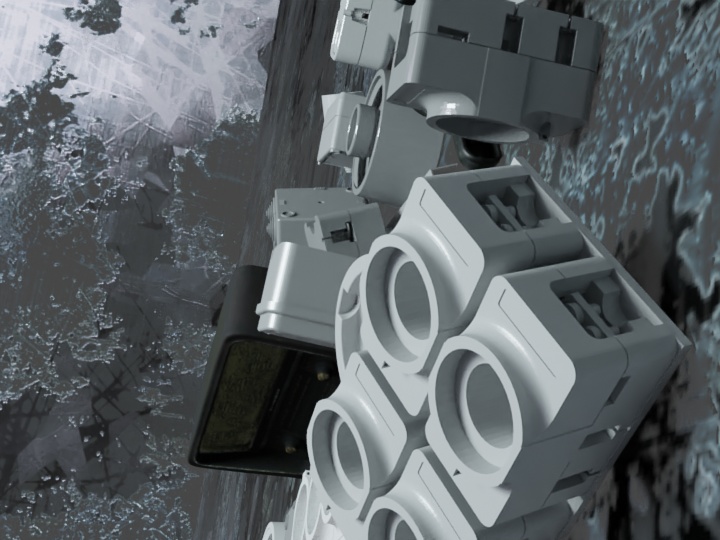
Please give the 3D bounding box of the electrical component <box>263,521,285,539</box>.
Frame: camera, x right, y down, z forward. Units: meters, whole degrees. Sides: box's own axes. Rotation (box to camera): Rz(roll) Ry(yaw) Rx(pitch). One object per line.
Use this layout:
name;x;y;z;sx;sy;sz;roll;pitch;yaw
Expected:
electrical component;-0.069;0.274;0.947;0.108;0.060;0.108;-169;90;-80

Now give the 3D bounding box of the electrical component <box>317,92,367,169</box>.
electrical component;0.003;-0.124;0.955;0.096;0.062;0.061;165;115;-79

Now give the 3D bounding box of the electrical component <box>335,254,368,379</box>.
electrical component;0.037;0.042;0.574;0.108;0.060;0.108;23;116;61

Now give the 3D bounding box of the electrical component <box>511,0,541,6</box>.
electrical component;0.073;-0.174;0.546;0.121;0.063;0.078;178;102;-67

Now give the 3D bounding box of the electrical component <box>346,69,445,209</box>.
electrical component;0.023;-0.102;0.828;0.108;0.060;0.108;-169;90;-80

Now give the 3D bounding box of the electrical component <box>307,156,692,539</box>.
electrical component;0.040;0.062;0.441;0.105;0.060;0.186;55;142;35

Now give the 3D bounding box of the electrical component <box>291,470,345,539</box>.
electrical component;0.001;0.150;0.684;0.150;0.062;0.089;118;160;-60

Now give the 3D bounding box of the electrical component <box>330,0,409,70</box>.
electrical component;0.011;-0.245;1.041;0.053;0.059;0.095;-110;32;-71

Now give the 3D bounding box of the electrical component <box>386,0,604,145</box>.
electrical component;0.063;-0.094;0.513;0.050;0.089;0.055;168;112;-79

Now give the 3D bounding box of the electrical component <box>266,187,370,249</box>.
electrical component;-0.036;-0.041;0.986;0.099;0.100;0.048;-103;13;-66

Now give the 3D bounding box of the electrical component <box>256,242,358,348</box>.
electrical component;-0.009;0.024;0.726;0.078;0.113;0.057;158;124;-78

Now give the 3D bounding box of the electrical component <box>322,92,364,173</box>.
electrical component;-0.014;-0.141;1.107;0.043;0.043;0.081;-134;38;-78

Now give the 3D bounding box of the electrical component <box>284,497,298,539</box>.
electrical component;-0.032;0.221;0.837;0.099;0.048;0.099;115;163;-57

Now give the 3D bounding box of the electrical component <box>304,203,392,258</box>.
electrical component;0.000;0.000;0.801;0.050;0.056;0.089;156;101;-74
